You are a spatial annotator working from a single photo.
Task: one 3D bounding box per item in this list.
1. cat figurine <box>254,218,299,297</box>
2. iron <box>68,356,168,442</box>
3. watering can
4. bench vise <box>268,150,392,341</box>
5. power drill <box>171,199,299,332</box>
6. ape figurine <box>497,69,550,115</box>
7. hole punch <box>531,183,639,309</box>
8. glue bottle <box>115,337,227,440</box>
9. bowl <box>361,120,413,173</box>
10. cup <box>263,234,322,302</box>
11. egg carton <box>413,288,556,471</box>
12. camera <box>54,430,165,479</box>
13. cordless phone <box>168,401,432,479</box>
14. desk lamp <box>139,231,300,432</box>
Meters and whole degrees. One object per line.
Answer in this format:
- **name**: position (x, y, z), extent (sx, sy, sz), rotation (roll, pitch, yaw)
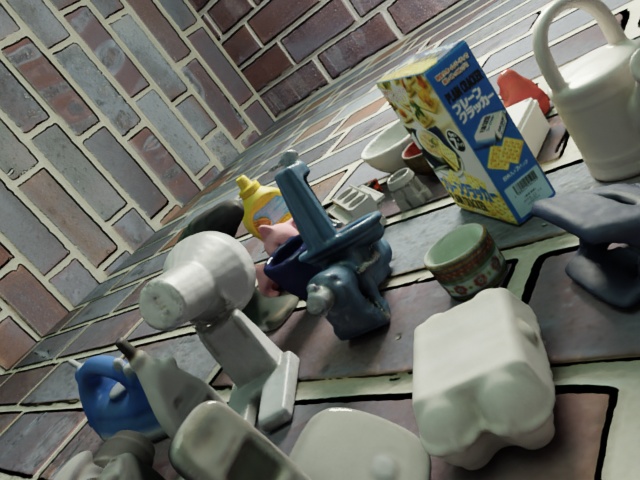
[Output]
- **cat figurine**: position (-0.076, 0.025, 0.979), extent (0.127, 0.118, 0.067), rotation (-35, 18, 9)
- **iron**: position (-0.291, 0.222, 0.863), extent (0.257, 0.142, 0.119), rotation (-19, 25, 46)
- **watering can**: position (0.298, -0.168, 0.600), extent (0.101, 0.194, 0.172), rotation (-45, 19, -20)
- **bench vise**: position (0.016, -0.004, 0.698), extent (0.121, 0.220, 0.207), rotation (-34, 18, 11)
- **power drill**: position (-0.133, 0.045, 0.887), extent (0.229, 0.209, 0.076), rotation (-19, 26, 46)
- **ape figurine**: position (0.311, -0.229, 0.901), extent (0.078, 0.092, 0.076), rotation (-41, 18, -10)
- **hole punch**: position (0.249, -0.015, 0.481), extent (0.101, 0.091, 0.108), rotation (-37, 17, 3)
- **glue bottle**: position (-0.189, 0.183, 0.708), extent (0.037, 0.173, 0.078), rotation (-21, 24, 42)
- **bowl**: position (0.165, -0.178, 1.089), extent (0.167, 0.075, 0.167), rotation (-34, 18, 13)
- **cup**: position (-0.022, 0.046, 0.859), extent (0.091, 0.095, 0.117), rotation (-35, 18, 10)
- **egg carton**: position (0.128, 0.104, 0.454), extent (0.107, 0.069, 0.150), rotation (-31, 19, 22)
- **camera**: position (-0.248, 0.286, 0.684), extent (0.143, 0.101, 0.137), rotation (-30, 19, 24)
- **cordless phone**: position (-0.009, 0.156, 0.398), extent (0.094, 0.185, 0.148), rotation (-27, 21, 32)
- **desk lamp**: position (-0.122, 0.106, 0.703), extent (0.118, 0.214, 0.203), rotation (-34, 18, 13)
